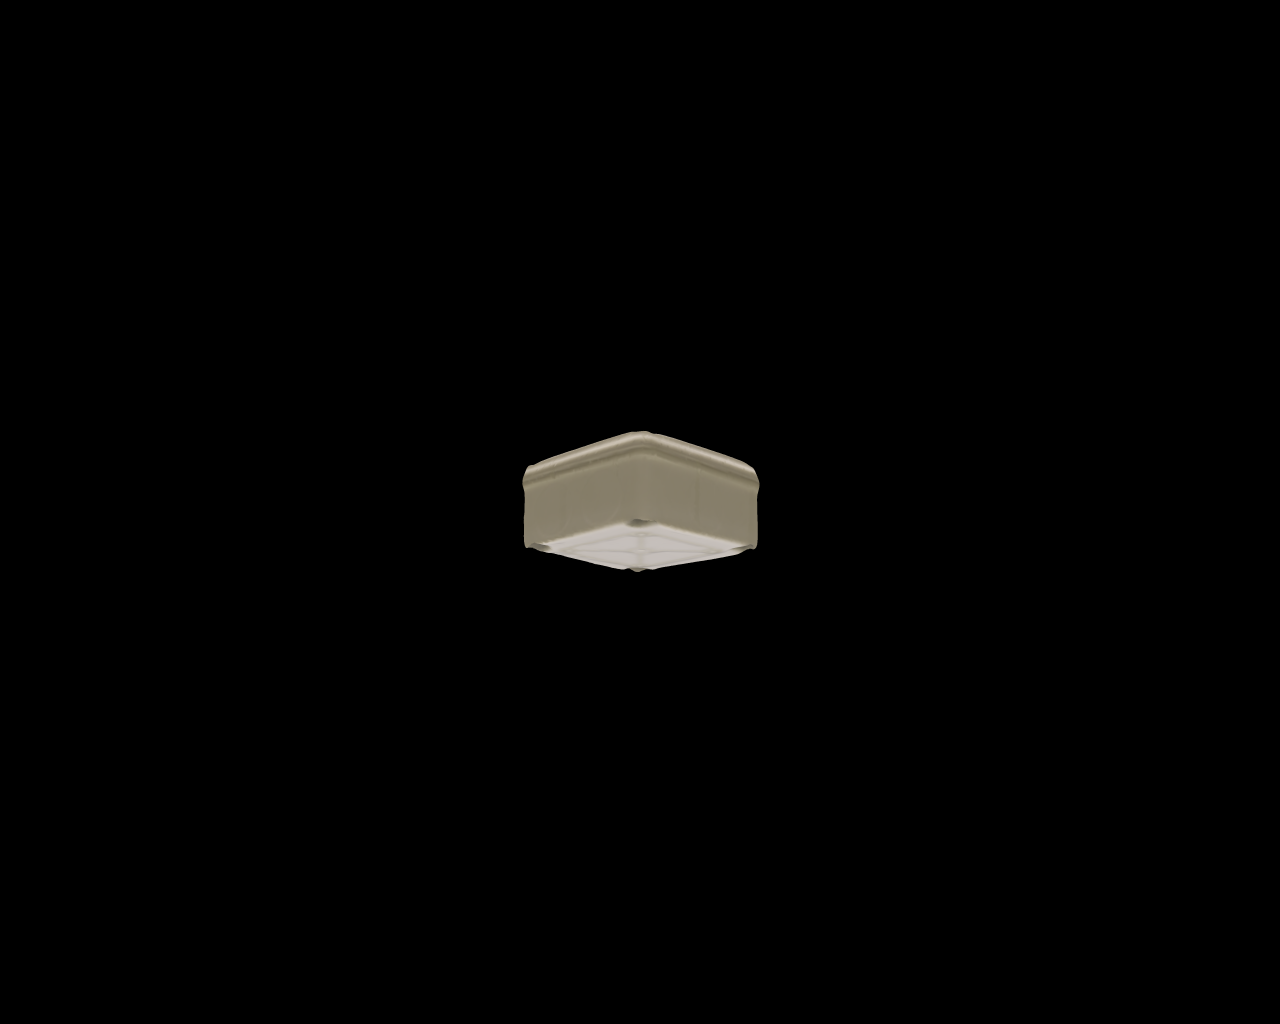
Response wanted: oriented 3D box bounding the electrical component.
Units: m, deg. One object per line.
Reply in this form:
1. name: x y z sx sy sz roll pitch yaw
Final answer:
1. electrical component: 0.001 -0.003 0.650 0.108 0.056 0.109 -14 -20 42
